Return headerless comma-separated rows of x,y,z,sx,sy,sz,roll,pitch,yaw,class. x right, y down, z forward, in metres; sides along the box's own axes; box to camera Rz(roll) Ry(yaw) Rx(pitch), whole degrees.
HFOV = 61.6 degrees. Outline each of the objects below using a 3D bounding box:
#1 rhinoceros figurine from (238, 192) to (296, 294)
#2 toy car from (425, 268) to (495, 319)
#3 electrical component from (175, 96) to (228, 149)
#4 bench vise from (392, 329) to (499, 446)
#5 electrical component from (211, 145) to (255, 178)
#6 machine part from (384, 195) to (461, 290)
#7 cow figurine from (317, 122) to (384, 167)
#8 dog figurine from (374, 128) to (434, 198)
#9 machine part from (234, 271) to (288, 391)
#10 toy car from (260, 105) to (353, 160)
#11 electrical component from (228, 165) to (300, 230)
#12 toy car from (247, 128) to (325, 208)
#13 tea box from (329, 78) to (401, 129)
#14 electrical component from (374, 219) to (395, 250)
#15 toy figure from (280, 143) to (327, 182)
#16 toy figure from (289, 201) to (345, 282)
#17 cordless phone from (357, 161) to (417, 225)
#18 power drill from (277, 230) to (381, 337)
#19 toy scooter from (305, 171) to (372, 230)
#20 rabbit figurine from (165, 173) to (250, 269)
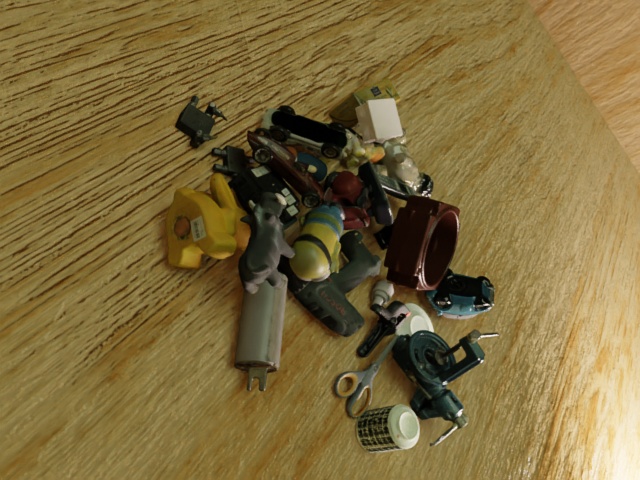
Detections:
-0.095,0.000,0.896,0.190,0.073,0.112,-82,152,-44,rhinoceros figurine
0.331,0.138,1.284,0.162,0.102,0.109,8,46,11,toy car
-0.227,-0.225,1.024,0.078,0.045,0.102,39,49,-22,electrical component
0.252,0.263,1.080,0.129,0.240,0.224,-7,59,-39,bench vise
-0.168,-0.151,1.055,0.094,0.021,0.063,8,65,-39,electrical component
0.234,0.009,1.198,0.201,0.087,0.201,7,98,-57,machine part
0.068,-0.226,1.255,0.167,0.068,0.098,1,62,-29,cow figurine
0.210,-0.196,1.365,0.190,0.121,0.172,27,57,-46,dog figurine
-0.102,0.139,0.935,0.079,0.079,0.243,22,57,-32,machine part
-0.027,-0.227,1.149,0.202,0.056,0.073,18,62,-6,toy car
-0.099,-0.078,1.031,0.134,0.058,0.115,54,27,0,electrical component
-0.063,-0.144,1.050,0.202,0.053,0.089,43,24,-29,toy car
0.113,-0.333,1.333,0.169,0.098,0.068,-38,97,-46,tea box
0.189,-0.029,1.270,0.119,0.075,0.047,-34,94,-48,electrical component
-0.054,-0.165,1.132,0.154,0.064,0.058,18,74,-35,toy figure
-0.006,-0.003,1.002,0.089,0.082,0.180,48,45,-31,toy figure
0.167,-0.093,1.243,0.184,0.088,0.147,14,41,-32,cordless phone
0.026,0.063,1.080,0.232,0.086,0.207,50,42,-5,power drill
0.057,-0.074,1.129,0.184,0.135,0.075,-60,145,-34,toy scooter
-0.184,-0.026,0.940,0.173,0.122,0.162,7,55,-54,rabbit figurine
